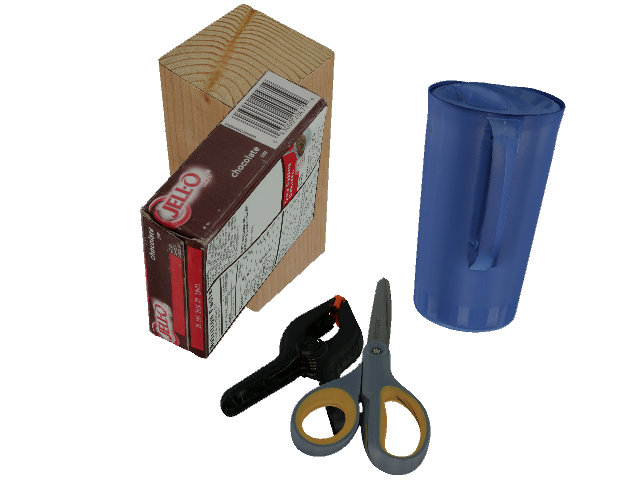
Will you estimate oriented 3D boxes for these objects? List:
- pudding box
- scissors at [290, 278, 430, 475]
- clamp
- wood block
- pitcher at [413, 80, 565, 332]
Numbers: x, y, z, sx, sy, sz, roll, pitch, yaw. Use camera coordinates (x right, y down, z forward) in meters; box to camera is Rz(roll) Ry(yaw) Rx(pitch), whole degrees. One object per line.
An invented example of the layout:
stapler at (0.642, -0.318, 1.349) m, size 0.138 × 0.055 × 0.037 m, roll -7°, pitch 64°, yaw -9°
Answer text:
pudding box at (-0.040, -0.012, 0.514) m, size 0.039 × 0.090 × 0.113 m, roll 27°, pitch 52°, yaw 15°
scissors at (0.020, 0.085, 0.720) m, size 0.096 × 0.016 × 0.202 m, roll -4°, pitch 32°, yaw -8°
clamp at (-0.001, 0.115, 0.984) m, size 0.120 × 0.039 × 0.171 m, roll 18°, pitch 45°, yaw 25°
wood block at (-0.054, -0.056, 0.803) m, size 0.090 × 0.206 × 0.090 m, roll 33°, pitch 55°, yaw 24°
pitcher at (0.160, -0.031, 1.069) m, size 0.148 × 0.243 × 0.145 m, roll -15°, pitch 29°, yaw -42°
